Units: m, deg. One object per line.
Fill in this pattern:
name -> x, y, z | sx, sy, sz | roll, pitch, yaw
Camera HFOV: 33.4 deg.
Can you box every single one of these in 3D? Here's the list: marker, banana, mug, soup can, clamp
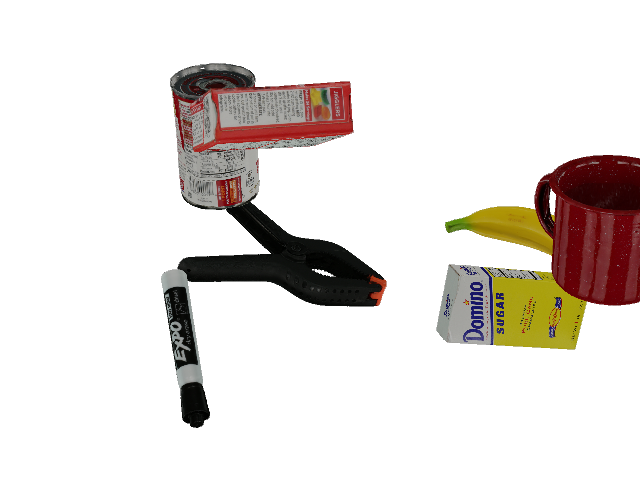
marker -> -0.094, 0.074, 0.742 | 0.020, 0.121, 0.020 | -10, -35, -7
banana -> 0.214, 0.003, 1.025 | 0.069, 0.037, 0.198 | -39, 37, -26
mug -> 0.203, -0.011, 0.784 | 0.093, 0.081, 0.117 | -25, 36, -33
soup can -> -0.085, -0.084, 0.870 | 0.068, 0.102, 0.068 | -1, 31, 0
clamp -> -0.037, 0.026, 1.111 | 0.210, 0.036, 0.164 | 23, 34, 10

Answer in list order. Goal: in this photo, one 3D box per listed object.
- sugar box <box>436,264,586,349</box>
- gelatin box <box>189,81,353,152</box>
sugar box -> 0.239, 0.084, 1.329 | 0.176, 0.093, 0.048 | 3, 19, -15
gelatin box -> -0.029, -0.066, 0.576 | 0.073, 0.030, 0.089 | -5, 3, -13
